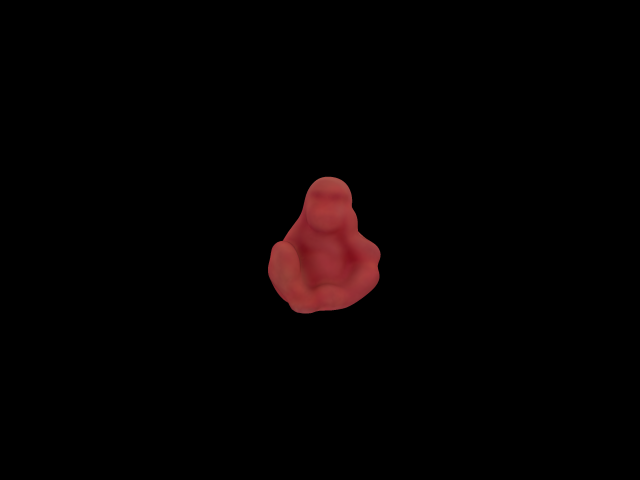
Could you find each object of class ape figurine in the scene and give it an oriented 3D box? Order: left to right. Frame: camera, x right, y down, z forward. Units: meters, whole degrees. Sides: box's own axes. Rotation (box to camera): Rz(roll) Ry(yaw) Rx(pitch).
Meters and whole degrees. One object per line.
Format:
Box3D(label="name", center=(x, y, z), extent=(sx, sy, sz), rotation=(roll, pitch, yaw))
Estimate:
Box3D(label="ape figurine", center=(0.004, 0.001, 0.400), extent=(0.078, 0.092, 0.076), rotation=(0, 0, 0))
